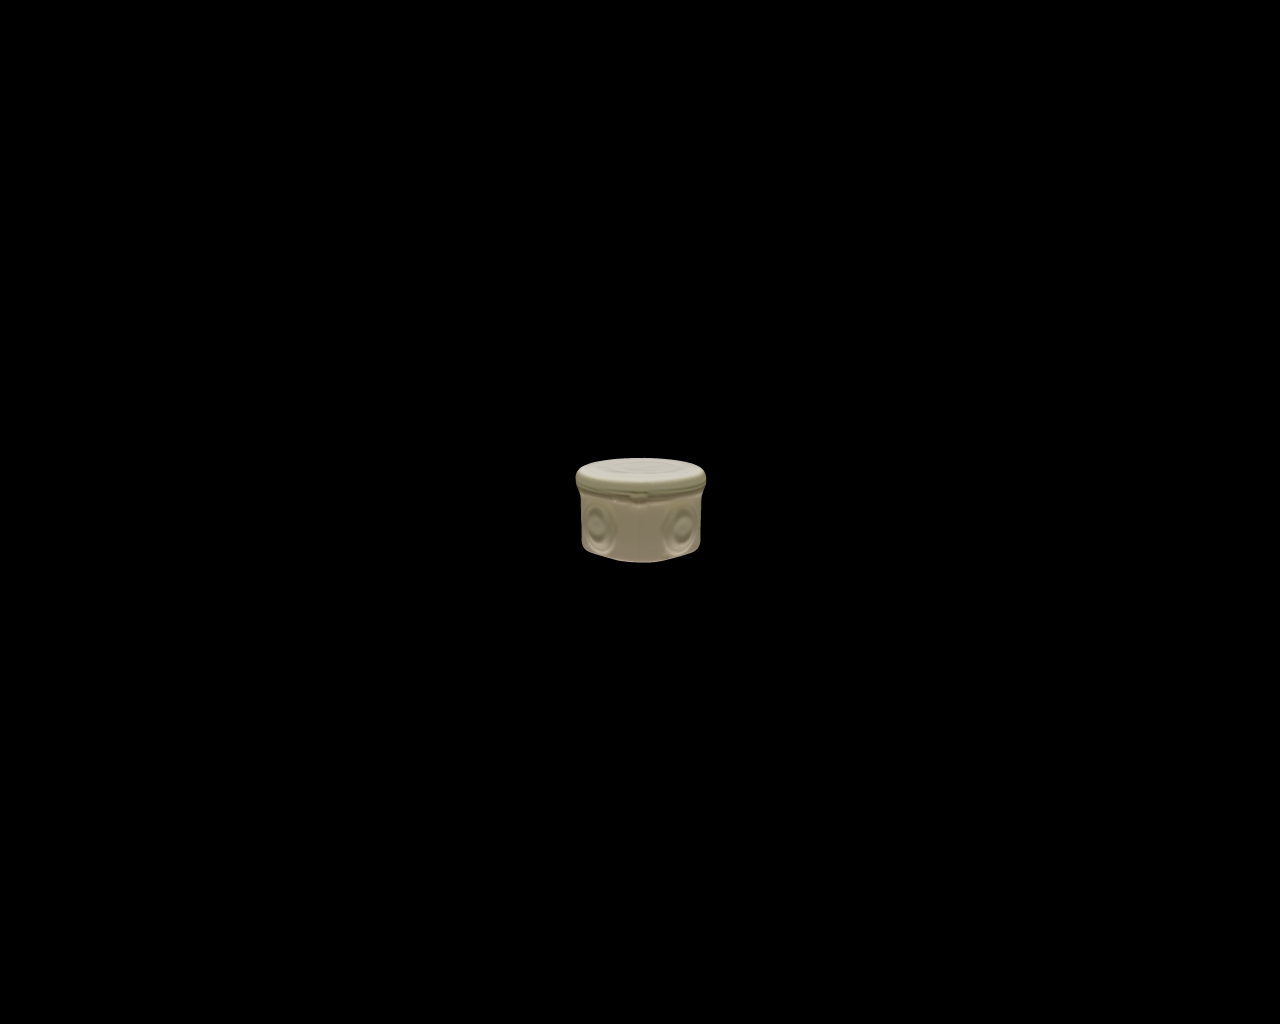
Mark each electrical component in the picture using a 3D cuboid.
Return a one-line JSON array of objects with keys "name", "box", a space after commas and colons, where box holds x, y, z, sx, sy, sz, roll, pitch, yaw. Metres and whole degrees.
[{"name": "electrical component", "box": [0.001, -0.003, 0.650, 0.080, 0.051, 0.080, 0, 13, 0]}]
